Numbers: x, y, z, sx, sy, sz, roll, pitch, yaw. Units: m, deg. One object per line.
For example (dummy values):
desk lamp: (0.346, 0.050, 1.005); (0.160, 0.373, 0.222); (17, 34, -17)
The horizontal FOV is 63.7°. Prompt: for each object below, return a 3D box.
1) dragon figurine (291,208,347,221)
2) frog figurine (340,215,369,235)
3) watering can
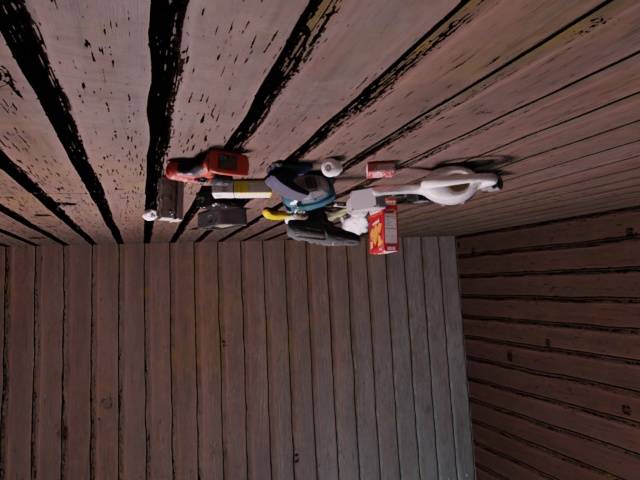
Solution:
dragon figurine: (0.007, -0.109, 2.175); (0.243, 0.122, 0.409); (-20, 178, -2)
frog figurine: (0.177, -0.074, 2.434); (0.136, 0.123, 0.160); (23, 173, -31)
watering can: (0.338, -0.156, 1.509); (0.347, 0.104, 0.224); (-5, 175, 16)
